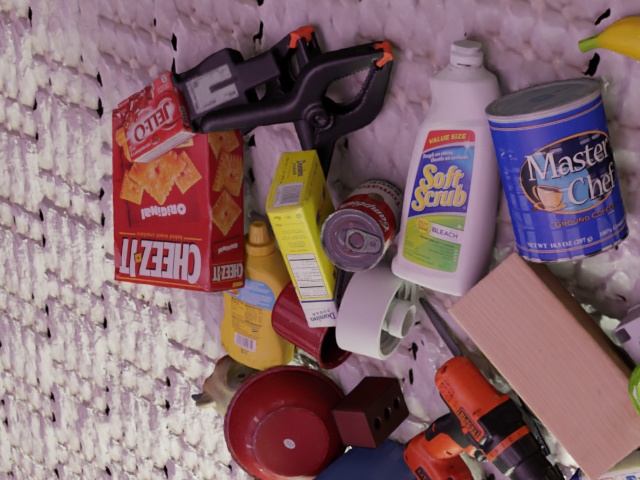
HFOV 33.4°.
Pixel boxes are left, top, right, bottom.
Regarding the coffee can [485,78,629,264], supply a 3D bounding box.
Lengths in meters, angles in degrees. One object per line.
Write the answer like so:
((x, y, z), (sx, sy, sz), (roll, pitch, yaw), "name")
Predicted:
((0.214, -0.063, 0.961), (0.103, 0.102, 0.140), (-1, 113, 40), "coffee can")

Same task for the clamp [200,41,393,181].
((-0.011, -0.135, 1.102), (0.164, 0.036, 0.210), (30, 122, -24), "clamp")

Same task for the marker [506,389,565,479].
((0.235, 0.217, 1.159), (0.020, 0.020, 0.121), (-19, 101, 44), "marker")

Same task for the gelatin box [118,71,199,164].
((-0.182, -0.137, 1.198), (0.089, 0.030, 0.073), (-25, 73, 33), "gelatin box")

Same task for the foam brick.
((0.060, 0.203, 1.254), (0.051, 0.078, 0.053), (-5, 112, 40), "foam brick")

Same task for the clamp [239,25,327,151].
((-0.039, -0.157, 1.161), (0.120, 0.039, 0.171), (20, 127, 23), "clamp")

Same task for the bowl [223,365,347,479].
((-0.037, 0.237, 1.302), (0.162, 0.055, 0.162), (-1, 103, -5), "bowl")

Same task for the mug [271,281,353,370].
((0.001, 0.096, 1.245), (0.082, 0.093, 0.117), (29, 166, 30), "mug")

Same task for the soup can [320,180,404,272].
((0.048, -0.017, 1.113), (0.069, 0.102, 0.068), (7, 113, 17), "soup can")

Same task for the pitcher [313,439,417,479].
((0.026, 0.331, 1.236), (0.149, 0.242, 0.145), (18, 124, 31), "pitcher")

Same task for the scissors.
((0.175, 0.149, 1.155), (0.202, 0.016, 0.096), (62, 158, -6), "scissors")

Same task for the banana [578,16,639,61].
((0.311, -0.128, 0.896), (0.198, 0.037, 0.070), (44, 152, 13), "banana")

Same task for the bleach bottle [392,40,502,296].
((0.128, -0.073, 1.055), (0.103, 0.067, 0.251), (19, 122, 31), "bleach bottle")

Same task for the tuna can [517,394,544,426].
((0.247, 0.153, 1.103), (0.086, 0.033, 0.086), (19, 124, 30), "tuna can")

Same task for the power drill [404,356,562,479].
((0.172, 0.236, 1.156), (0.184, 0.057, 0.188), (54, 148, 21), "power drill")

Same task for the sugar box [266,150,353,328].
((-0.007, 0.001, 1.133), (0.048, 0.093, 0.176), (-6, 133, 19), "sugar box")

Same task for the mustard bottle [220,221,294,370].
((-0.076, 0.063, 1.300), (0.096, 0.058, 0.192), (21, 126, 28), "mustard bottle")

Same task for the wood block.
((0.230, 0.114, 1.024), (0.091, 0.090, 0.206), (-43, 76, 16), "wood block")

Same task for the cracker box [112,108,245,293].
((-0.171, -0.052, 1.263), (0.164, 0.071, 0.214), (4, 97, 37), "cracker box")
